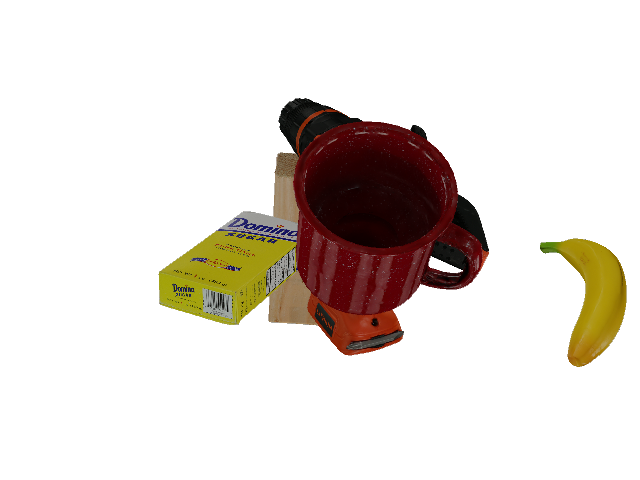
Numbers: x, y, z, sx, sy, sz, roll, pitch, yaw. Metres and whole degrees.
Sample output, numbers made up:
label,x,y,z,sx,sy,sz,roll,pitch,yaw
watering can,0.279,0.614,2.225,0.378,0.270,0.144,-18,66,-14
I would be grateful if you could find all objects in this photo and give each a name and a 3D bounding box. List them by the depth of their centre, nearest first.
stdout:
label,x,y,z,sx,sy,sz,roll,pitch,yaw
mug,0.039,-0.005,0.627,0.117,0.093,0.081,21,-33,8
power drill,0.015,-0.014,0.882,0.057,0.188,0.185,-14,27,-16
banana,0.256,0.049,1.007,0.070,0.037,0.197,-28,24,18
sugar box,-0.085,0.024,1.133,0.093,0.048,0.176,14,31,21
clamp,0.097,-0.041,1.153,0.164,0.210,0.036,-16,-37,-29
wood block,-0.019,-0.002,1.398,0.090,0.206,0.091,4,24,-1
